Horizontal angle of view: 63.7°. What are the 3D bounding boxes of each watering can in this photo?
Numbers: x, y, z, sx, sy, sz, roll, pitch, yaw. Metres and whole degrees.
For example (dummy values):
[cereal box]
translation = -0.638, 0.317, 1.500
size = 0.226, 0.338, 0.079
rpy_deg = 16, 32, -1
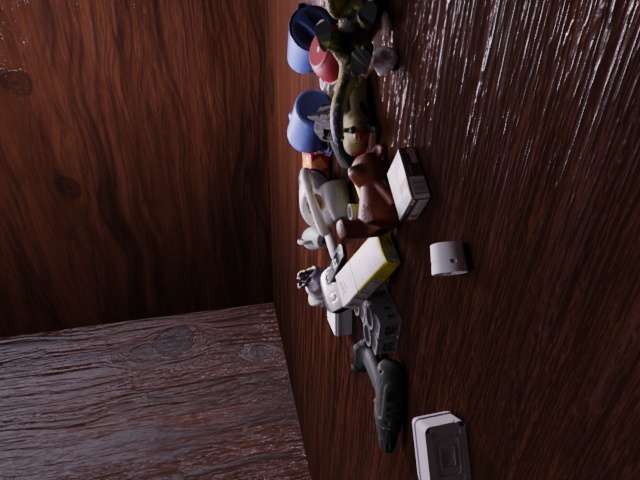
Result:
[watering can]
translation = 0.005, -0.080, 1.584
size = 0.229, 0.104, 0.341
rpy_deg = -93, -16, -60

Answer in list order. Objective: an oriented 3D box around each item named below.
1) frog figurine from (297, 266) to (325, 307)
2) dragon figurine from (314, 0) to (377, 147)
[frog figurine]
translation = -0.004, 0.178, 1.874
size = 0.157, 0.123, 0.138
rpy_deg = 50, 172, -23
[dragon figurine]
translation = 0.074, -0.421, 1.082
size = 0.247, 0.122, 0.403
rpy_deg = -54, -26, -63
